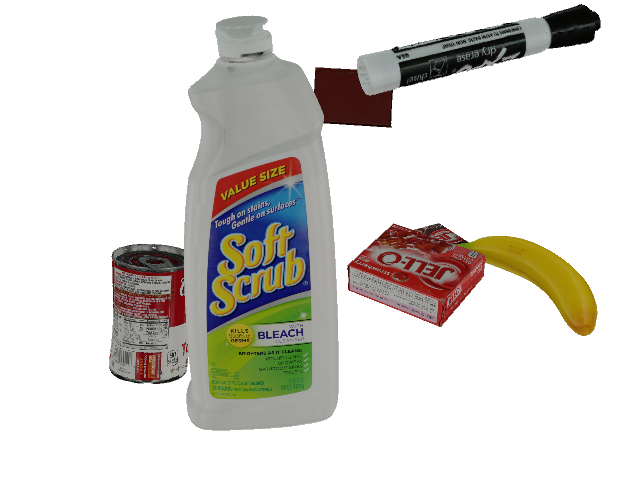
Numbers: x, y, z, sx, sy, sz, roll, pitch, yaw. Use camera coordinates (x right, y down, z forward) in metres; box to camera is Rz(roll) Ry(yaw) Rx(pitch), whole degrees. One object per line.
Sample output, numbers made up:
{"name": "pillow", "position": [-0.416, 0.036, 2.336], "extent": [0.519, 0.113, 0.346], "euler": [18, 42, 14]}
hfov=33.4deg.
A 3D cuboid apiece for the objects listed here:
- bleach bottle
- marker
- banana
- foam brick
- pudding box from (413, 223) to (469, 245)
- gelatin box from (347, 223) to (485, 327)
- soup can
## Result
{"name": "bleach bottle", "position": [-0.044, -0.008, 0.646], "extent": [0.102, 0.251, 0.068], "euler": [-4, 24, 2]}
{"name": "marker", "position": [0.077, -0.091, 0.507], "extent": [0.121, 0.020, 0.020], "euler": [-15, 3, -11]}
{"name": "banana", "position": [0.213, 0.037, 1.050], "extent": [0.069, 0.037, 0.198], "euler": [-33, 35, -18]}
{"name": "foam brick", "position": [0.031, -0.139, 1.038], "extent": [0.078, 0.051, 0.053], "euler": [4, 13, 2]}
{"name": "pudding box", "position": [0.155, 0.016, 1.599], "extent": [0.113, 0.039, 0.090], "euler": [-16, 26, -20]}
{"name": "gelatin box", "position": [0.078, 0.026, 0.865], "extent": [0.089, 0.030, 0.073], "euler": [20, 40, 28]}
{"name": "soup can", "position": [-0.142, 0.061, 0.892], "extent": [0.068, 0.102, 0.068], "euler": [5, 15, -2]}
